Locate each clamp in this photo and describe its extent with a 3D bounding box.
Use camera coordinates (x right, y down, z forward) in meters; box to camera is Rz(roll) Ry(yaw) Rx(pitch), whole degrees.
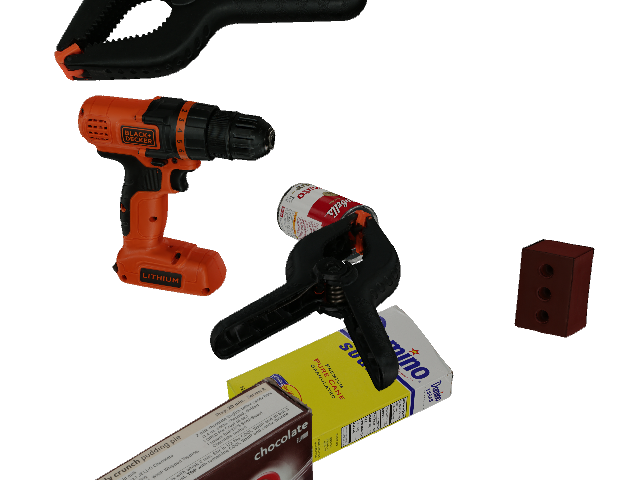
[{"bbox_3d":[-0.084,-0.168,0.740,0.210,0.165,0.036,-39,-19,-8],"label":"clamp"},{"bbox_3d":[0.017,0.038,0.712,0.120,0.039,0.171,20,41,17],"label":"clamp"}]

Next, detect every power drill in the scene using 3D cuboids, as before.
[{"bbox_3d":[-0.129,-0.042,0.993,0.184,0.188,0.057,9,30,15],"label":"power drill"}]

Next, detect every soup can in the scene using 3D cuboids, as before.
[{"bbox_3d":[0.007,-0.021,1.220,0.068,0.068,0.102,0,17,-44],"label":"soup can"}]

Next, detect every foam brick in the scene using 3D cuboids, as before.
[{"bbox_3d":[0.215,0.043,0.983,0.053,0.078,0.051,11,17,32],"label":"foam brick"}]

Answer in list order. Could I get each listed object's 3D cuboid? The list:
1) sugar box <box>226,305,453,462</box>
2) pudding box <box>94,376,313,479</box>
[{"bbox_3d":[0.017,0.129,0.930,0.176,0.048,0.093,-25,51,-17],"label":"sugar box"},{"bbox_3d":[-0.055,0.130,0.510,0.113,0.090,0.039,-30,46,-33],"label":"pudding box"}]
